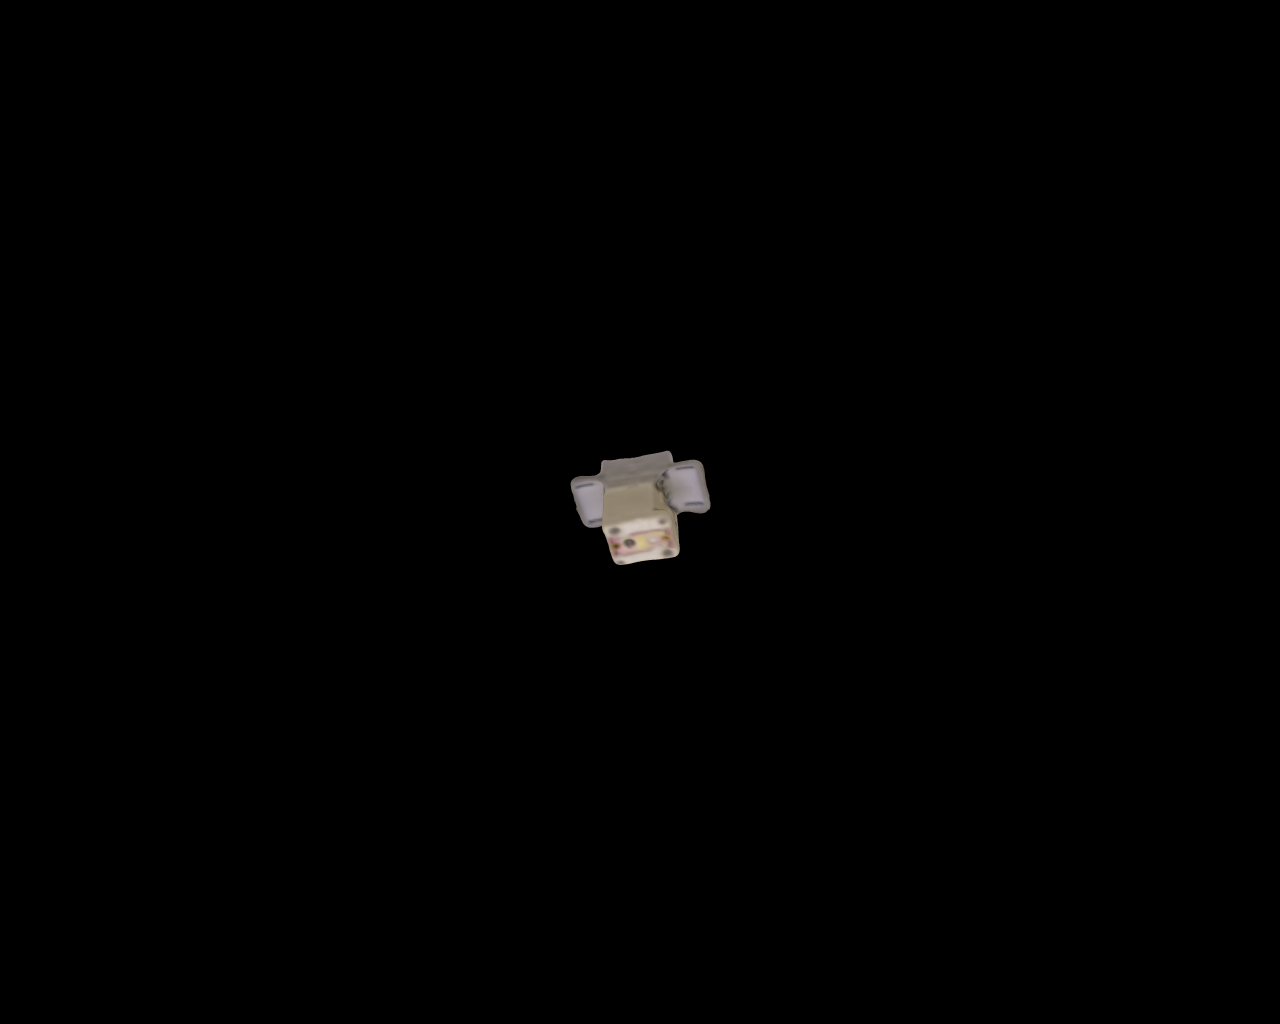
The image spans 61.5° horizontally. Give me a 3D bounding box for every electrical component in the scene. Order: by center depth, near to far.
[{"bbox_3d":[0.001,-0.003,0.650,0.081,0.042,0.064,-9,44,9],"label":"electrical component"}]
